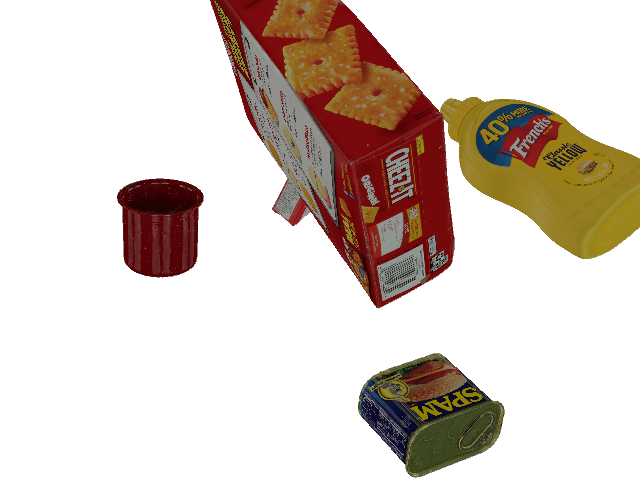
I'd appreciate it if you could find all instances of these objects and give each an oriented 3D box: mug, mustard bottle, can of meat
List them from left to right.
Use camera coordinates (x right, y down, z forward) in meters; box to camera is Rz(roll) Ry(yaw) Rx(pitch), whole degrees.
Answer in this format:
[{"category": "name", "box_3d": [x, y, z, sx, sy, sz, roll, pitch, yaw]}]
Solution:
[{"category": "mug", "box_3d": [-0.182, -0.017, 1.178, 0.093, 0.081, 0.117, -13, 32, -29]}, {"category": "can of meat", "box_3d": [0.096, 0.151, 0.942, 0.101, 0.057, 0.084, -14, 35, -28]}, {"category": "mustard bottle", "box_3d": [0.170, -0.065, 0.857, 0.096, 0.058, 0.192, -35, 51, -23]}]

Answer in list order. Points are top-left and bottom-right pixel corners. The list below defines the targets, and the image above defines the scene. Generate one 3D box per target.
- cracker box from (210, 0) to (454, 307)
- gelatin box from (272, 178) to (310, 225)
[{"category": "cracker box", "box_3d": [0.007, -0.085, 0.722, 0.072, 0.214, 0.164, -28, -35, -9]}, {"category": "gelatin box", "box_3d": [-0.001, -0.065, 0.999, 0.030, 0.073, 0.089, 38, 46, 8]}]
